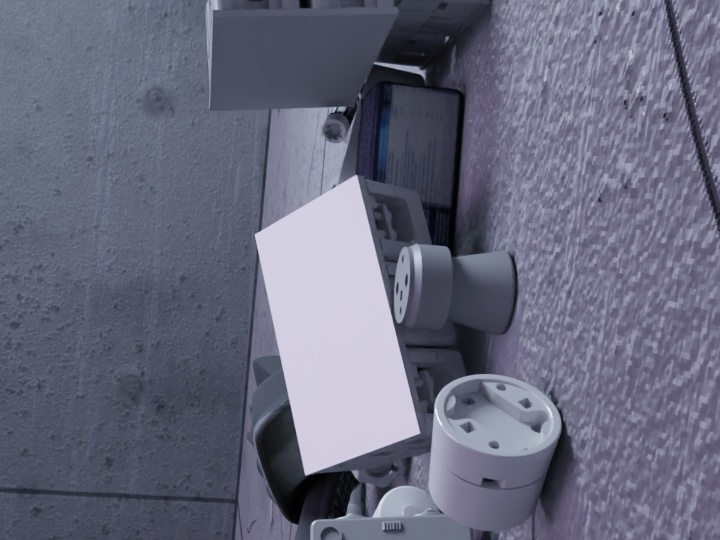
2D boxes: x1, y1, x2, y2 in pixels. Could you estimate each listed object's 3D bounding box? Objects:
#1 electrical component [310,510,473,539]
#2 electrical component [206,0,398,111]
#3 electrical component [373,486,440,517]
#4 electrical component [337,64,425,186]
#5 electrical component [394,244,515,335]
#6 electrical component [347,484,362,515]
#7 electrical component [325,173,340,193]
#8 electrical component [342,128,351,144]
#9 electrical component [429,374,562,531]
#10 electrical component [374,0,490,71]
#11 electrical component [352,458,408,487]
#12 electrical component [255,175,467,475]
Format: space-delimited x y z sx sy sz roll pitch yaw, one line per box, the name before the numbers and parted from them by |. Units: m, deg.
electrical component | 0.018 0.172 0.546 0.048 0.100 0.099 85 -177 -54
electrical component | -0.046 -0.160 0.701 0.186 0.105 0.060 137 129 -78
electrical component | 0.025 0.168 0.684 0.078 0.040 0.040 108 164 -54
electrical component | 0.015 -0.105 0.815 0.099 0.064 0.099 -175 90 -81
electrical component | 0.049 0.010 0.565 0.045 0.055 0.045 -175 90 -81
electrical component | -0.016 0.208 0.934 0.044 0.044 0.065 105 162 -49
electrical component | 0.000 -0.056 0.928 0.047 0.055 0.055 -121 37 -69
electrical component | 0.003 -0.146 0.999 0.065 0.044 0.044 137 137 -70
electrical component | 0.058 0.082 0.478 0.055 0.055 0.047 -99 12 -57
electrical component | 0.038 -0.211 0.736 0.186 0.060 0.105 168 106 -81
electrical component | 0.011 0.128 0.790 0.062 0.043 0.043 -105 21 -70
electrical component | 0.004 0.034 0.628 0.089 0.062 0.150 -27 68 37
